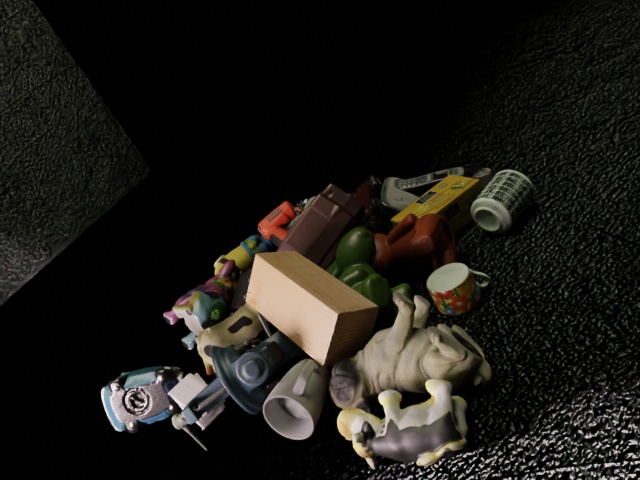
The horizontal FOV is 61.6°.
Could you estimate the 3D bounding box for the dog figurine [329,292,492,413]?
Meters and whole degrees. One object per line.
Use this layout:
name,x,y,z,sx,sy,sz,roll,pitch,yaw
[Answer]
dog figurine,0.116,0.189,0.737,0.173,0.121,0.190,43,105,41

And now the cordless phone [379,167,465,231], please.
cordless phone,0.226,-0.097,1.162,0.184,0.088,0.147,-16,27,21

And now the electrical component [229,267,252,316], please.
electrical component,-0.123,0.110,1.133,0.134,0.058,0.115,-19,50,37

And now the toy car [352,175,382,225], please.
toy car,0.114,-0.092,1.314,0.089,0.053,0.202,-43,16,23

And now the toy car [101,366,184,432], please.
toy car,-0.322,0.286,1.024,0.162,0.109,0.103,-21,7,2

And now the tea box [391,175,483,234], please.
tea box,0.240,-0.055,1.073,0.169,0.068,0.098,-38,25,-14

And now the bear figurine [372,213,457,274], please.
bear figurine,0.141,0.025,0.971,0.196,0.120,0.132,-20,29,28

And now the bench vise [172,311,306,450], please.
bench vise,-0.132,0.220,0.871,0.240,0.129,0.224,-37,5,2

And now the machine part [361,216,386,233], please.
machine part,0.088,-0.014,1.182,0.084,0.039,0.139,-47,10,-34

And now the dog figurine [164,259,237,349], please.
dog figurine,-0.231,0.131,1.206,0.191,0.108,0.219,-25,17,49

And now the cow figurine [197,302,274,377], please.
cow figurine,-0.142,0.161,1.014,0.195,0.127,0.086,-30,24,-26

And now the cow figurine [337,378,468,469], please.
cow figurine,0.098,0.239,0.662,0.167,0.068,0.098,-22,31,22

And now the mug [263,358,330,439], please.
mug,-0.026,0.220,0.801,0.081,0.109,0.107,17,31,13

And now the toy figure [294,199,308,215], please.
toy figure,-0.073,-0.056,1.464,0.064,0.057,0.154,-1,32,39

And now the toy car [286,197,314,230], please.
toy car,-0.020,-0.066,1.417,0.074,0.056,0.202,-11,31,38

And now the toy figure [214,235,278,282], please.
toy figure,-0.187,0.047,1.363,0.180,0.082,0.089,-33,21,-11

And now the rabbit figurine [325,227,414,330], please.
rabbit figurine,0.072,0.067,0.925,0.159,0.121,0.170,-37,52,43

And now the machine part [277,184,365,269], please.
machine part,-0.002,-0.003,1.043,0.201,0.087,0.201,-54,-6,0
